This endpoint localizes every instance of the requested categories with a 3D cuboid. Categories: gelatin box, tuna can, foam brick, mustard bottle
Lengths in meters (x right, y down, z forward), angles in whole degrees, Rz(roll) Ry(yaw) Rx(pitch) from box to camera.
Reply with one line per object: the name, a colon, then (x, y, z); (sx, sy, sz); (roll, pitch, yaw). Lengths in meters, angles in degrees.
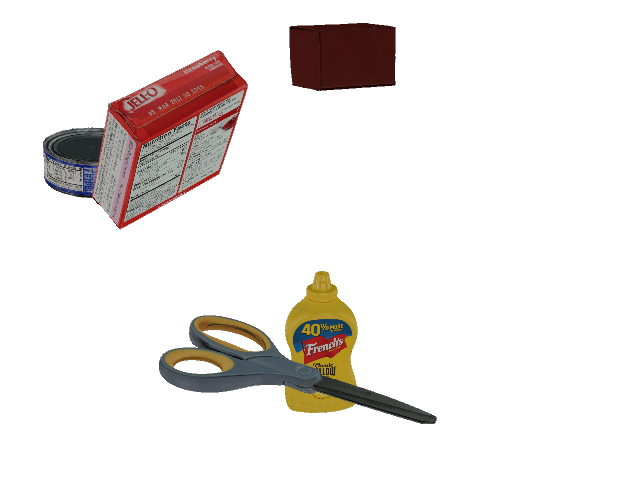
gelatin box: (-0.083, -0.054, 0.576); (0.073, 0.030, 0.089); (-33, -16, -31)
tuna can: (-0.194, -0.067, 0.916); (0.086, 0.034, 0.086); (5, 24, -2)
foam brick: (0.019, -0.158, 0.913); (0.078, 0.051, 0.053); (-8, 18, -28)
mustard bottle: (0.001, 0.133, 1.423); (0.096, 0.192, 0.058); (-2, 18, -6)

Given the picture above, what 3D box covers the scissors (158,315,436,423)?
scissors: (-0.029, 0.099, 0.732); (0.202, 0.016, 0.096); (23, 32, 37)
